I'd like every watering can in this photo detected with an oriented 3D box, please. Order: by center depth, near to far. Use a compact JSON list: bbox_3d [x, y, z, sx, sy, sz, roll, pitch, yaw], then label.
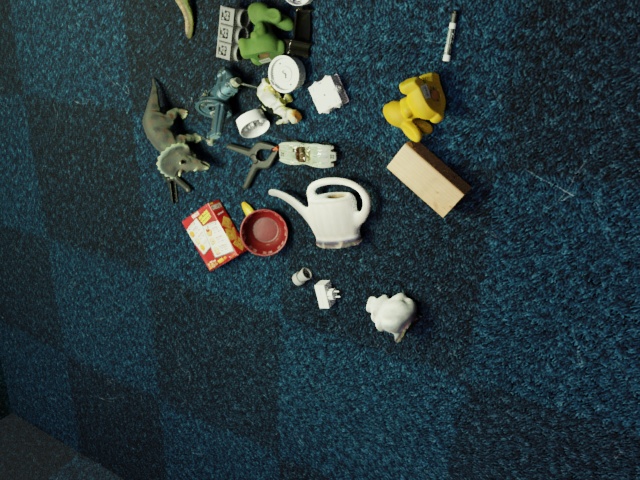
[{"bbox_3d":[0.005,-0.081,1.600,0.347,0.105,0.222,-2,106,30],"label":"watering can"}]

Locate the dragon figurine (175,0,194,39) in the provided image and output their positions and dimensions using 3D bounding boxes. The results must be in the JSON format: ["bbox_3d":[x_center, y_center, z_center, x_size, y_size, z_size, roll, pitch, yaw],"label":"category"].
[{"bbox_3d":[-0.456,-0.821,1.541,0.122,0.246,0.404,8,109,22],"label":"dragon figurine"}]

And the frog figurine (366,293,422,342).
[{"bbox_3d":[0.216,0.216,1.577,0.161,0.121,0.137,40,90,23],"label":"frog figurine"}]
